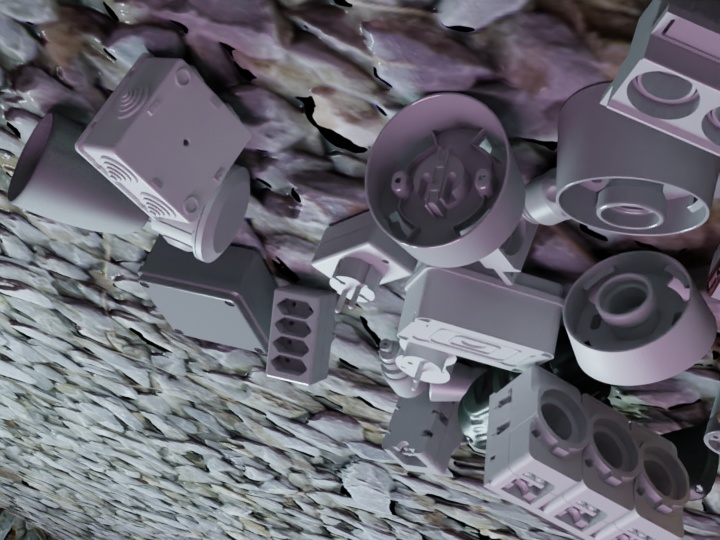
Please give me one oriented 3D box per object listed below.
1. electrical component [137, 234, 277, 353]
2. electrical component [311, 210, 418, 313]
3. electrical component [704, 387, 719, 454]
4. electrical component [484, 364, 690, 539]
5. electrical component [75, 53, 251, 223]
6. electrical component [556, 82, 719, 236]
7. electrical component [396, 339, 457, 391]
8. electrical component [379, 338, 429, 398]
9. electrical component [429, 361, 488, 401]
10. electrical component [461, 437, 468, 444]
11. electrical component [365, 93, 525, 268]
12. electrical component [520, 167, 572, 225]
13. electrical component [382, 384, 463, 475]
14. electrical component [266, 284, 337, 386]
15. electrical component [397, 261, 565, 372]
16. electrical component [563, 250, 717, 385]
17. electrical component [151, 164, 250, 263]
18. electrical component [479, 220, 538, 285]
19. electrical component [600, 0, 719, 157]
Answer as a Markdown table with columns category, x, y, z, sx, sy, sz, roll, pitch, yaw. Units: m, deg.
| category | x | y | z | sx | sy | sz | roll | pitch | yaw |
| --- | --- | --- | --- | --- | --- | --- | --- | --- | --- |
| electrical component | -0.137 | 0.022 | 1.013 | 0.109 | 0.056 | 0.108 | 11 | 152 | 21 |
| electrical component | 0.000 | 0.000 | 0.846 | 0.047 | 0.075 | 0.083 | 35 | 151 | -24 |
| electrical component | 0.311 | 0.122 | 0.871 | 0.055 | 0.047 | 0.055 | 18 | 153 | 9 |
| electrical component | 0.176 | 0.148 | 0.828 | 0.150 | 0.089 | 0.061 | 30 | 132 | -17 |
| electrical component | -0.135 | -0.091 | 0.755 | 0.048 | 0.099 | 0.099 | 13 | 155 | 46 |
| electrical component | 0.166 | -0.061 | 0.647 | 0.099 | 0.064 | 0.099 | 10 | 163 | 3 |
| electrical component | 0.059 | 0.069 | 0.932 | 0.052 | 0.073 | 0.138 | 19 | 153 | 7 |
| electrical component | 0.038 | 0.090 | 1.025 | 0.040 | 0.040 | 0.078 | 5 | 149 | 31 |
| electrical component | 0.102 | 0.107 | 1.010 | 0.065 | 0.044 | 0.044 | 10 | 151 | 14 |
| electrical component | 0.094 | 0.161 | 1.117 | 0.040 | 0.040 | 0.046 | 35 | 156 | -25 |
| electrical component | 0.055 | -0.054 | 0.685 | 0.099 | 0.099 | 0.064 | 5 | 155 | 31 |
| electrical component | 0.123 | -0.046 | 0.714 | 0.035 | 0.035 | 0.061 | 31 | 155 | -18 |
| electrical component | 0.068 | 0.151 | 1.061 | 0.050 | 0.089 | 0.055 | 0 | 146 | 37 |
| electrical component | -0.046 | 0.057 | 1.001 | 0.047 | 0.083 | 0.076 | 10 | -171 | 23 |
| electrical component | 0.093 | 0.032 | 0.833 | 0.113 | 0.057 | 0.078 | 16 | 161 | -8 |
| electrical component | 0.193 | 0.036 | 0.748 | 0.099 | 0.099 | 0.064 | 1 | 140 | 36 |
| electrical component | -0.123 | -0.050 | 0.843 | 0.051 | 0.080 | 0.080 | 23 | 154 | 11 |
| electrical component | 0.085 | -0.029 | 0.767 | 0.064 | 0.042 | 0.081 | 2 | 147 | 42 |
| electrical component | 0.195 | -0.093 | 0.539 | 0.121 | 0.063 | 0.078 | 23 | 154 | -2 |
